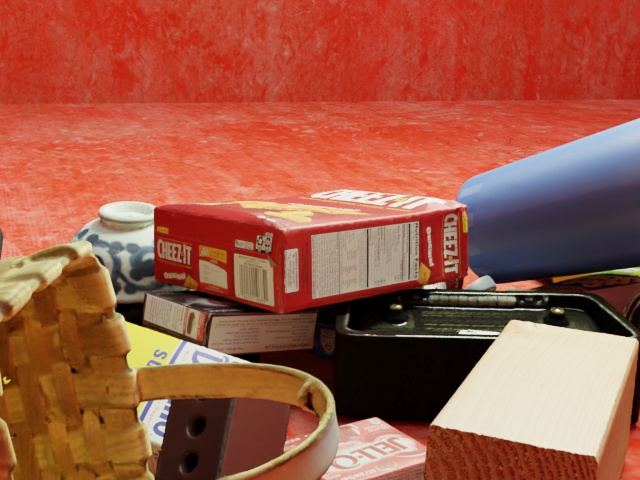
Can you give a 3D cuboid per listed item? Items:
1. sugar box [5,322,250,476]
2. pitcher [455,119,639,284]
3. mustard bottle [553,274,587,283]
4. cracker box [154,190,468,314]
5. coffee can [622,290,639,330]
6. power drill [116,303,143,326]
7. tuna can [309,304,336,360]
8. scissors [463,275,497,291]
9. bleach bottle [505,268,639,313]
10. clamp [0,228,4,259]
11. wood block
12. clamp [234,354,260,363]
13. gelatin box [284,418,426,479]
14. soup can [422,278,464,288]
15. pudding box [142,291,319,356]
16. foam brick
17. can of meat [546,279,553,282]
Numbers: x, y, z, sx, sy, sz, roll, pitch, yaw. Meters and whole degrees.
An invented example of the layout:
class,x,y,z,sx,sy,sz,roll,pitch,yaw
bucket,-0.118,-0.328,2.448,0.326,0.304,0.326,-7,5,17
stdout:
class,x,y,z,sx,sy,sz,roll,pitch,yaw
sugar box,-0.134,0.102,0.722,0.176,0.048,0.093,12,39,26
pitcher,0.249,-0.034,0.959,0.149,0.145,0.243,26,-28,-38
mustard bottle,0.334,0.020,1.087,0.191,0.096,0.058,-3,13,-17
cracker box,-0.006,0.001,0.889,0.213,0.072,0.164,-8,13,-42
coffee can,0.324,0.070,0.866,0.140,0.103,0.103,-12,19,-43
power drill,-0.191,0.063,0.943,0.185,0.057,0.187,15,21,32
tuna can,0.027,0.079,0.945,0.086,0.034,0.086,2,14,-1
scissors,0.154,0.053,1.000,0.201,0.016,0.096,-17,-22,-50
bleach bottle,0.242,0.065,0.963,0.250,0.068,0.103,-7,10,-26
clamp,-0.281,0.061,0.862,0.210,0.036,0.164,20,58,40
wood block,0.134,0.124,0.649,0.091,0.090,0.205,7,14,21
clamp,-0.108,0.104,0.821,0.171,0.039,0.120,2,2,-10
gelatin box,0.024,0.145,0.677,0.089,0.030,0.073,-8,17,-33
soup can,0.089,0.045,1.020,0.069,0.068,0.102,8,15,25
pudding box,-0.071,0.064,0.851,0.113,0.039,0.090,-1,9,-42
foam brick,-0.056,0.118,0.628,0.053,0.078,0.051,-16,-37,36
can of meat,0.294,0.024,1.157,0.102,0.057,0.084,-2,11,-18
